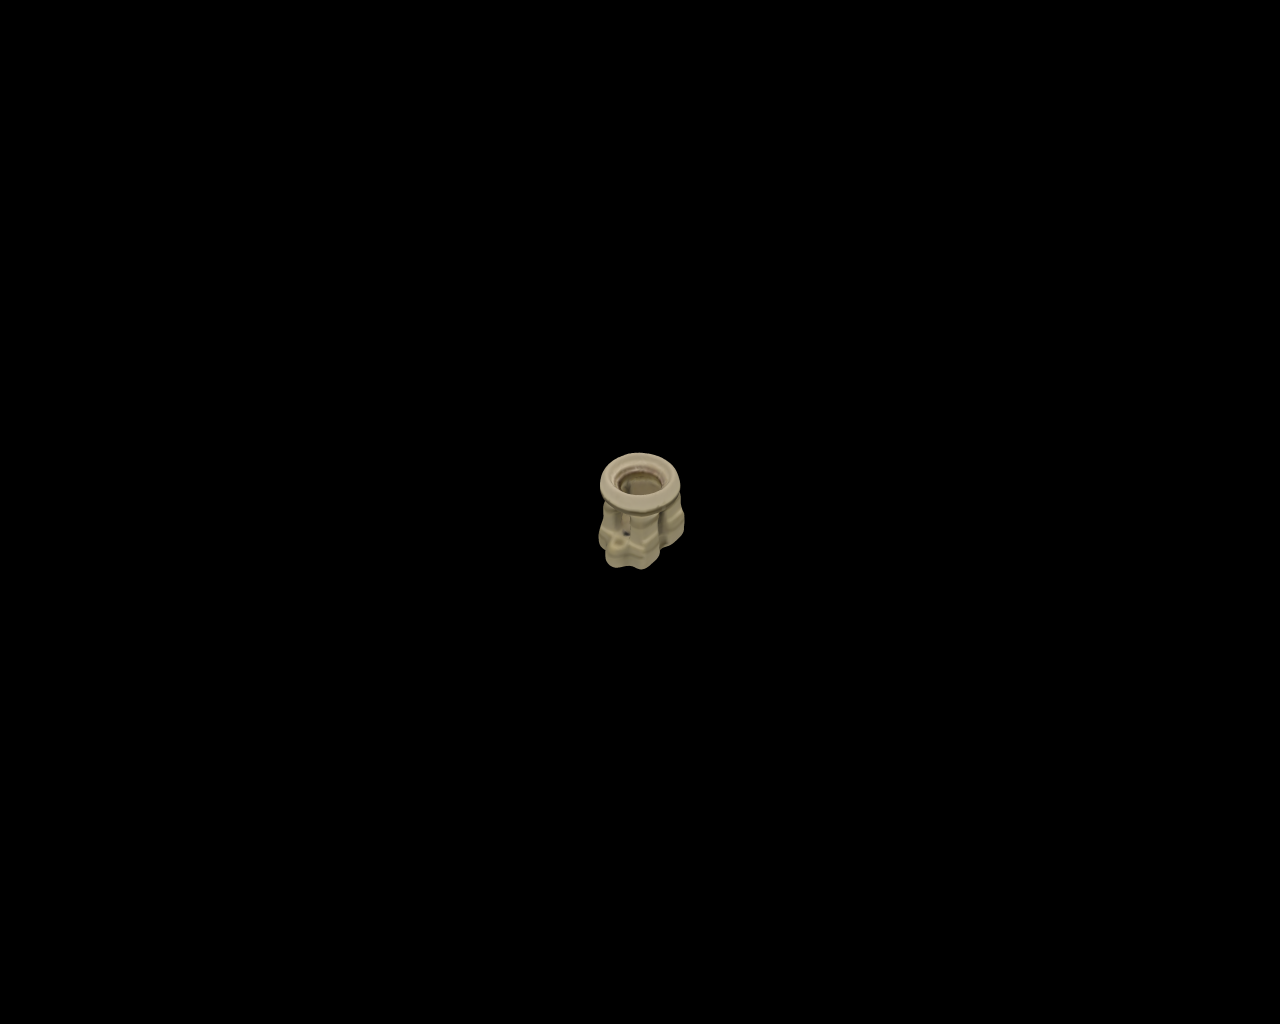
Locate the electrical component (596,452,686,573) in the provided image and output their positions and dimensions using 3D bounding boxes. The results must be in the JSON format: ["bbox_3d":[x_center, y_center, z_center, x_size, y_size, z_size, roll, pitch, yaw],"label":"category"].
[{"bbox_3d":[0.001,-0.003,0.650,0.048,0.055,0.066,27,50,26],"label":"electrical component"}]
